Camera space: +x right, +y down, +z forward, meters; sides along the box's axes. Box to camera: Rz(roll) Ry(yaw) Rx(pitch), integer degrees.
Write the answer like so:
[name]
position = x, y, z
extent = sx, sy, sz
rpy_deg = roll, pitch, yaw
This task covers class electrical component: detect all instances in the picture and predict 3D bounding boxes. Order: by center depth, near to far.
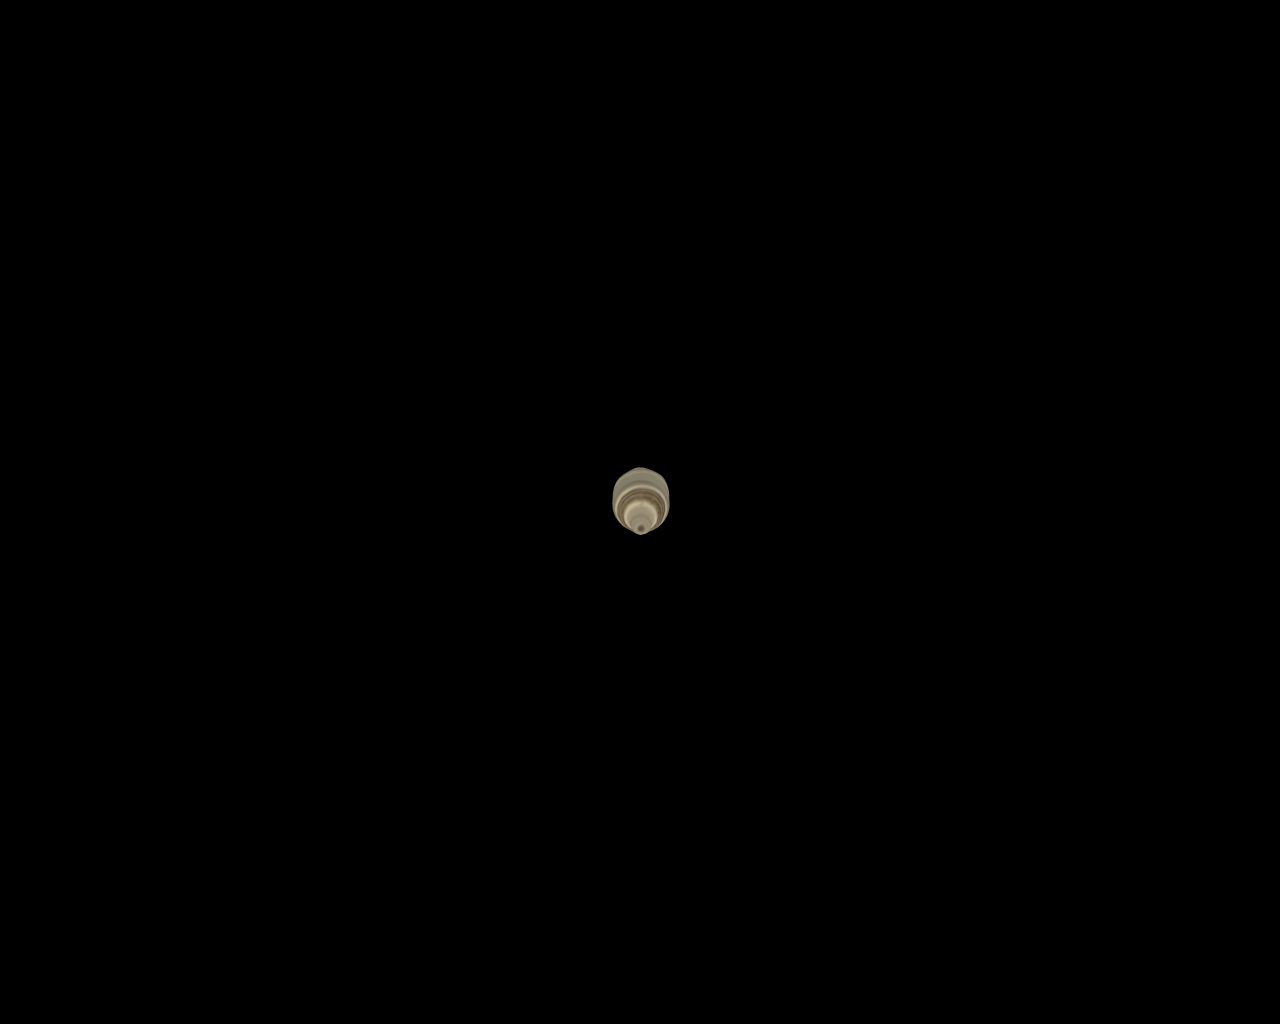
[electrical component]
position = 0.001, -0.003, 0.650
extent = 0.035, 0.035, 0.061
rpy_deg = 0, 24, 0
